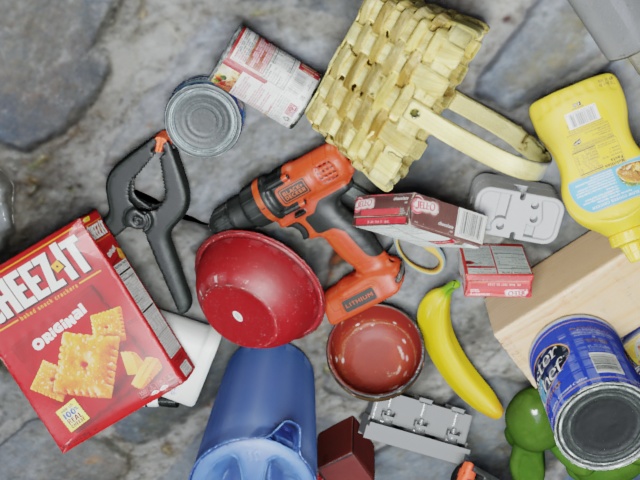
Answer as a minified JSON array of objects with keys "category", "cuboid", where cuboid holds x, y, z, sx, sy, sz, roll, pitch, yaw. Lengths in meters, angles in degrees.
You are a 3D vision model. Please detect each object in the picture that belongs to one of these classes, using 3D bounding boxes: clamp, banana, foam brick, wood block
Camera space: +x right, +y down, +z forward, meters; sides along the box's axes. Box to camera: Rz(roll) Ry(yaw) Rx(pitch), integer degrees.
[{"category":"clamp","cuboid":[-0.210,-0.025,1.193,0.164,0.036,0.210,12,113,-1]},{"category":"banana","cuboid":[0.155,0.129,1.233,0.037,0.070,0.198,-41,121,-30]},{"category":"clamp","cuboid":[0.196,0.299,1.260,0.120,0.039,0.171,-2,147,44]},{"category":"foam brick","cuboid":[0.031,0.262,1.283,0.053,0.078,0.051,-29,110,15]},{"category":"wood block","cuboid":[0.296,0.061,1.181,0.206,0.091,0.090,-35,108,15]}]

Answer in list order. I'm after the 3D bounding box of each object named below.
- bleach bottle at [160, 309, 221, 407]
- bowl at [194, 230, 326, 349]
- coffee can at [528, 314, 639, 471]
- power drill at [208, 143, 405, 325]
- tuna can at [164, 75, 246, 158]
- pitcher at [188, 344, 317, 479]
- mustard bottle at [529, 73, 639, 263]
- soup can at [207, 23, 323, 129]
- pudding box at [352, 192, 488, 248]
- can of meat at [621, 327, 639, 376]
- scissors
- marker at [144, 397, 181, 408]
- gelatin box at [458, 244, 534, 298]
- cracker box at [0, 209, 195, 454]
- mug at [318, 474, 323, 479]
[{"category":"bleach bottle","cuboid":[-0.246,0.105,1.237,0.250,0.068,0.103,21,110,-4]},{"category":"bowl","cuboid":[-0.078,0.068,1.183,0.162,0.055,0.162,15,133,17]},{"category":"coffee can","cuboid":[0.277,0.153,1.095,0.103,0.140,0.103,0,114,0]},{"category":"power drill","cuboid":[-0.008,0.001,1.181,0.185,0.057,0.187,-27,110,24]},{"category":"tuna can","cuboid":[-0.124,-0.132,1.146,0.086,0.033,0.086,1,113,2]},{"category":"pitcher","cuboid":[-0.069,0.218,1.178,0.149,0.242,0.145,-15,111,8]},{"category":"mustard bottle","cuboid":[0.293,-0.068,1.102,0.096,0.058,0.191,-22,82,11]},{"category":"soup can","cuboid":[-0.056,-0.169,1.109,0.102,0.068,0.069,31,111,-11]},{"category":"pudding box","cuboid":[0.104,-0.020,1.113,0.113,0.090,0.039,17,80,-37]},{"category":"can of meat","cuboid":[0.381,0.125,1.224,0.084,0.057,0.102,-40,107,14]},{"category":"scissors","cuboid":[0.083,-0.044,1.186,0.096,0.016,0.201,-38,107,15]},{"category":"marker","cuboid":[-0.224,0.192,1.285,0.121,0.020,0.020,-1,113,12]},{"category":"gelatin box","cuboid":[0.192,0.034,1.174,0.073,0.089,0.030,1,113,1]},{"category":"cracker box","cuboid":[-0.264,0.100,1.169,0.164,0.072,0.213,-30,97,8]},{"category":"mug","cuboid":[-0.004,0.329,1.310,0.093,0.081,0.117,3,113,1]}]
